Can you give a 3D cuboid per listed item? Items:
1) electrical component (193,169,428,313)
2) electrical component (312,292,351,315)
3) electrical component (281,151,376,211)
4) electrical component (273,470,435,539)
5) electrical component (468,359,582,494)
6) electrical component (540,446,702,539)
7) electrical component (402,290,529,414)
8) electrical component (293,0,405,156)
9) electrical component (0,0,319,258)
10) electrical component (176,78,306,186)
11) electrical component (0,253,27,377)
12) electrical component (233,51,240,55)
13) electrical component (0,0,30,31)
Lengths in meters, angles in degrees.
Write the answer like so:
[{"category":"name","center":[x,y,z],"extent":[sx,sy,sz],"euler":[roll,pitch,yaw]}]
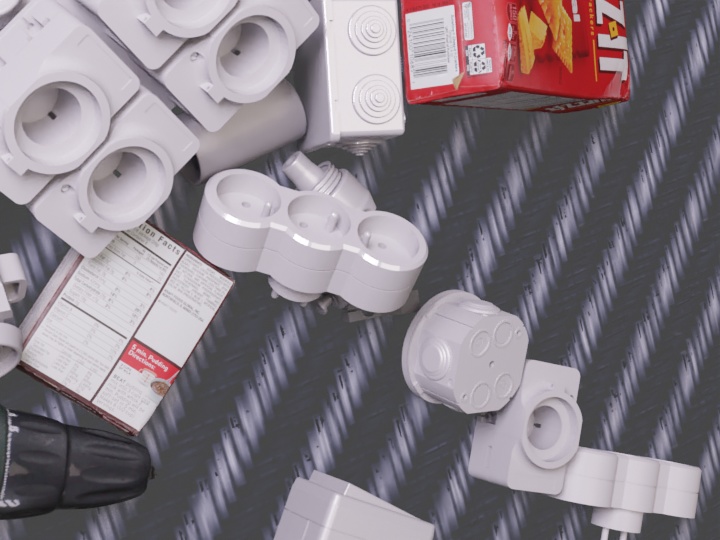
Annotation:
[{"category":"electrical component","center":[-0.035,-0.006,0.661],"extent":[0.138,0.073,0.052],"euler":[17,41,-7]},{"category":"electrical component","center":[0.000,0.000,0.708],"extent":[0.078,0.040,0.040],"euler":[-42,109,-21]},{"category":"electrical component","center":[-0.023,-0.049,0.694],"extent":[0.062,0.043,0.043],"euler":[44,71,-21]},{"category":"electrical component","center":[0.002,0.173,0.698],"extent":[0.096,0.062,0.061],"euler":[24,79,-27]},{"category":"electrical component","center":[0.120,0.110,0.766],"extent":[0.050,0.056,0.089],"euler":[13,84,-28]},{"category":"electrical component","center":[0.195,0.176,0.810],"extent":[0.138,0.052,0.073],"euler":[13,84,-29]},{"category":"electrical component","center":[0.072,0.057,0.733],"extent":[0.080,0.051,0.080],"euler":[-14,112,-37]},{"category":"electrical component","center":[-0.008,-0.121,0.671],"extent":[0.048,0.100,0.099],"euler":[-4,92,-16]},{"category":"electrical component","center":[-0.120,-0.108,0.574],"extent":[0.186,0.060,0.105],"euler":[-47,138,-4]},{"category":"electrical component","center":[-0.083,-0.103,0.660],"extent":[0.077,0.044,0.079],"euler":[-28,103,-25]},{"category":"electrical component","center":[-0.213,0.028,0.569],"extent":[0.078,0.058,0.057],"euler":[-12,65,-29]},{"category":"electrical component","center":[-0.066,-0.164,0.666],"extent":[0.055,0.047,0.055],"euler":[0,91,-26]},{"category":"electrical component","center":[-0.206,-0.146,0.594],"extent":[0.099,0.064,0.099],"euler":[3,80,-17]}]
